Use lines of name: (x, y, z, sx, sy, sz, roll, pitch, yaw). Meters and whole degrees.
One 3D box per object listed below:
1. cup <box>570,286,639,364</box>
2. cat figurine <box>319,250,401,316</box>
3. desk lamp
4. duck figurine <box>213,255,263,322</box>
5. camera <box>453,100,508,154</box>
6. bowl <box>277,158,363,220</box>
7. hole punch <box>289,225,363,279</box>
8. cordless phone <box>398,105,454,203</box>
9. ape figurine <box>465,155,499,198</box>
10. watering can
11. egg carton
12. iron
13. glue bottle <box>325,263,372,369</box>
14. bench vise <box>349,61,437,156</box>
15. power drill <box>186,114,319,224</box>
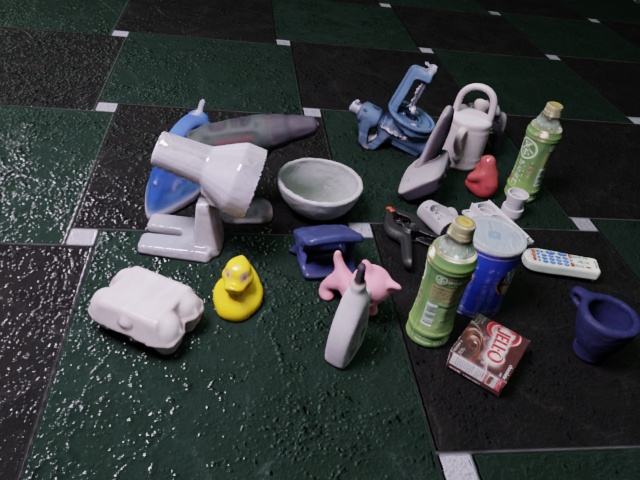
cup: (0.426, 0.138, 0.897, 0.092, 0.095, 0.117, -13, 43, -25)
cat figurine: (0.062, 0.066, 0.894, 0.067, 0.118, 0.127, -23, 48, -34)
desk lamp: (-0.193, -0.071, 0.938, 0.203, 0.213, 0.118, 7, 38, -3)
duck figurine: (-0.125, 0.062, 0.886, 0.077, 0.086, 0.104, 11, 38, 2)
camera: (0.398, -0.283, 1.425, 0.143, 0.101, 0.137, 10, 38, 1)
bowl: (-0.003, -0.088, 1.113, 0.167, 0.075, 0.167, 6, 38, -4)
hole punch: (0.009, 0.004, 0.985, 0.109, 0.091, 0.101, -5, 40, -17)
cordless phone: (0.229, -0.177, 1.185, 0.094, 0.185, 0.148, 15, 38, 7)
ape figurine: (0.358, -0.144, 1.245, 0.078, 0.092, 0.076, -1, 39, -13)
watering can: (0.346, -0.272, 1.323, 0.101, 0.194, 0.173, 10, 38, 1)
egg carton: (-0.250, 0.100, 0.825, 0.150, 0.069, 0.107, 19, 39, 13)
iron: (-0.268, -0.161, 1.097, 0.118, 0.141, 0.258, 14, 38, 6)
glue bottle: (0.046, 0.099, 0.803, 0.037, 0.173, 0.078, 24, 40, 19)
bench vise: (0.177, -0.300, 1.302, 0.207, 0.220, 0.121, 2, 38, -9)
power drill: (-0.124, -0.132, 1.035, 0.230, 0.208, 0.075, -2, 39, -13)
